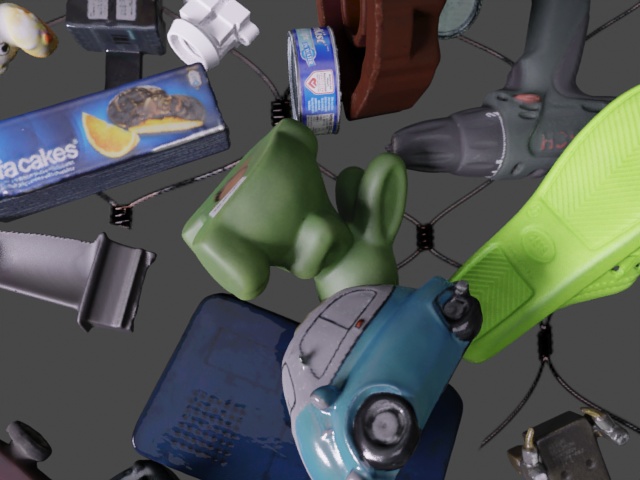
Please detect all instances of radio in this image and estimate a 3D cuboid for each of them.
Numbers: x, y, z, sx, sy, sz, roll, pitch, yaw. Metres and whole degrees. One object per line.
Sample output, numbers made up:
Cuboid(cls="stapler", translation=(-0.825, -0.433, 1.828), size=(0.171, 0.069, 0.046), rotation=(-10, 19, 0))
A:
Cuboid(cls="radio", translation=(-0.012, 0.135, 0.423), size=(0.230, 0.073, 0.131), rotation=(22, 82, -6))

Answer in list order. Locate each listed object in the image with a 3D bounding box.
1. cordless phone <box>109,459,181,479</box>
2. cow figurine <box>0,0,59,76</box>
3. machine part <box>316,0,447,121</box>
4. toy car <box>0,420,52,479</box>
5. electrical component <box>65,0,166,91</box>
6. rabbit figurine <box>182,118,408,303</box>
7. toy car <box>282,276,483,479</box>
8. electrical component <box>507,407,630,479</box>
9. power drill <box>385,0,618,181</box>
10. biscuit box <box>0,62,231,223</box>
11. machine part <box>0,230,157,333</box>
Cuboid(cls="cordless phone", translation=(-0.122, 0.261, 0.354), size=(0.146, 0.089, 0.184), rotation=(-32, 95, -21))
Cuboid(cls="cow figurine", translation=(-0.297, -0.176, 0.419), size=(0.167, 0.068, 0.098), rotation=(34, 88, 1))
Cuboid(cls="machine part", translation=(0.040, -0.181, 0.408), size=(0.056, 0.179, 0.179), rotation=(-8, 86, -9))
Cuboid(cls="toy car", translation=(-0.195, 0.226, 0.403), size=(0.202, 0.053, 0.089), rotation=(41, 64, -2))
Cuboid(cls="electrical component", translation=(-0.168, -0.178, 0.445), size=(0.075, 0.048, 0.119), rotation=(3, 83, -5))
Cuboid(cls="rabbit figurine", translation=(-0.001, -0.001, 0.432), size=(0.170, 0.121, 0.159), rotation=(41, 75, -20))
Cuboid(cls="toy car", translation=(0.029, 0.083, 0.348), size=(0.103, 0.109, 0.161), rotation=(29, 65, 15))
Cuboid(cls="electrical component", translation=(0.209, 0.182, 0.457), size=(0.102, 0.045, 0.078), rotation=(-15, 86, -7))
Cuboid(cls="power drill", translation=(0.174, -0.154, 0.465), size=(0.232, 0.086, 0.207), rotation=(4, 81, -8))
Cuboid(cls="biscuit box", translation=(-0.177, -0.076, 0.427), size=(0.203, 0.063, 0.059), rotation=(-20, 87, -8))
Cuboid(cls="machine part", translation=(-0.209, 0.026, 0.427), size=(0.139, 0.039, 0.084), rotation=(16, 89, -6))
